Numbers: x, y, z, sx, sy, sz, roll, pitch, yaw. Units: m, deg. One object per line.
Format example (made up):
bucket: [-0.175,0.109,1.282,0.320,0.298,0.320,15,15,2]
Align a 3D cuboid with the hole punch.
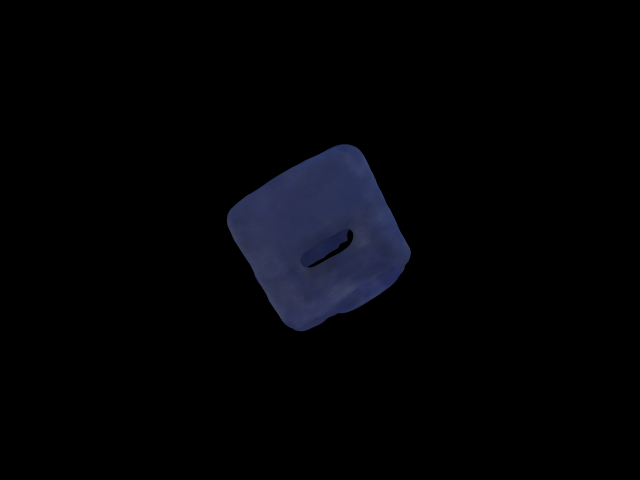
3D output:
hole punch: [0.004,0.001,0.400,0.109,0.091,0.101,-31,78,-7]
